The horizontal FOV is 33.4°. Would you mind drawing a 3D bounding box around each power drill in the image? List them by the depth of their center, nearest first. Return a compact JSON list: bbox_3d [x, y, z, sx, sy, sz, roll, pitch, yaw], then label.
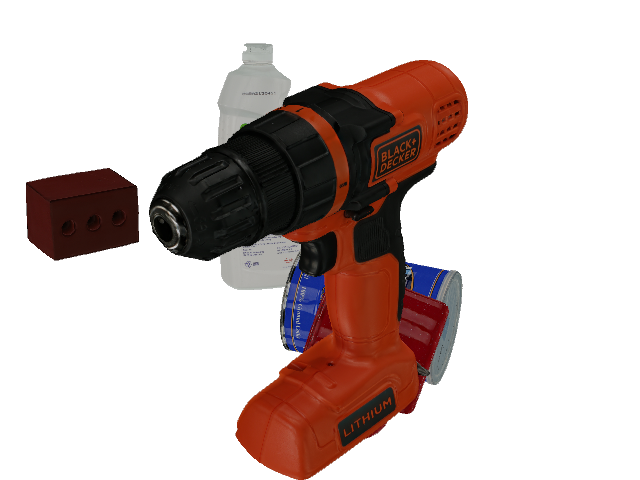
[{"bbox_3d":[-0.002,0.020,0.506,0.057,0.188,0.184,29,40,34],"label":"power drill"}]

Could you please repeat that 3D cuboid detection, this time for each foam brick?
[{"bbox_3d":[-0.196,-0.023,0.878,0.078,0.053,0.051,-14,30,-33],"label":"foam brick"}]

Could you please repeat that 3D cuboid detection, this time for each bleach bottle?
[{"bbox_3d":[-0.057,-0.078,1.114,0.102,0.251,0.068,-5,16,-22],"label":"bleach bottle"}]

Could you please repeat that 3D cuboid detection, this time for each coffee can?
[{"bbox_3d":[0.047,0.065,0.961,0.140,0.103,0.102,11,3,18],"label":"coffee can"}]

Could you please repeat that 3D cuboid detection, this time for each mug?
[{"bbox_3d":[0.034,0.080,0.733,0.081,0.117,0.093,20,-10,7],"label":"mug"}]
